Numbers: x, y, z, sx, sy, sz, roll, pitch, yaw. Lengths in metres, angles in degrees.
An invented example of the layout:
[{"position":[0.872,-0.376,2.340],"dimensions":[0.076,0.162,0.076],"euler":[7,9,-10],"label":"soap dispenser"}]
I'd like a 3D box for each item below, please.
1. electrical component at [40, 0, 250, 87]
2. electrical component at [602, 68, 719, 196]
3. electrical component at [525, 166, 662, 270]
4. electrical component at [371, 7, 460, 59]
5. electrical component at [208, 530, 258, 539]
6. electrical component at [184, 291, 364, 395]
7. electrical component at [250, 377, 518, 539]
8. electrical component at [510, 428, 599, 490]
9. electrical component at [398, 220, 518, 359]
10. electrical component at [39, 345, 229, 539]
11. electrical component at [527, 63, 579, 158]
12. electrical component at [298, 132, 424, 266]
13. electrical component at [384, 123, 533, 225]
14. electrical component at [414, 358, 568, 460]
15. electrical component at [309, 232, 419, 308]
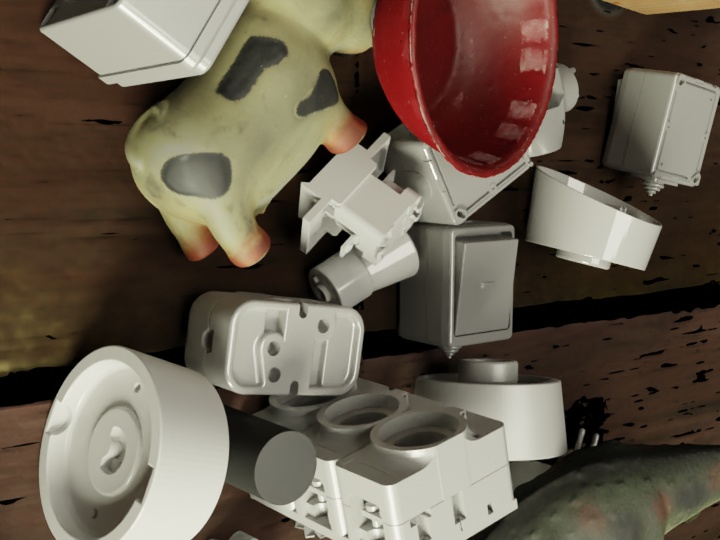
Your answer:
[{"position":[-0.099,-0.155,0.551],"dimensions":[0.056,0.109,0.108],"euler":[36,73,-33],"label":"electrical component"},{"position":[0.236,-0.108,0.857],"dimensions":[0.062,0.061,0.096],"euler":[7,99,-39],"label":"electrical component"},{"position":[0.170,-0.036,0.790],"dimensions":[0.099,0.099,0.064],"euler":[11,95,-39],"label":"electrical component"},{"position":[0.043,-0.177,0.700],"dimensions":[0.083,0.047,0.075],"euler":[15,86,-39],"label":"electrical component"},{"position":[-0.076,0.201,0.646],"dimensions":[0.078,0.057,0.058],"euler":[-49,122,-23],"label":"electrical component"},{"position":[-0.053,0.043,0.643],"dimensions":[0.095,0.059,0.053],"euler":[6,92,-39],"label":"electrical component"},{"position":[0.006,0.111,0.640],"dimensions":[0.089,0.150,0.061],"euler":[-21,109,-35],"label":"electrical component"},{"position":[0.169,0.161,0.839],"dimensions":[0.138,0.052,0.073],"euler":[23,80,-38],"label":"electrical component"},{"position":[0.068,0.015,0.735],"dimensions":[0.062,0.061,0.096],"euler":[-5,99,-38],"label":"electrical component"},{"position":[-0.115,0.098,0.573],"dimensions":[0.060,0.108,0.108],"euler":[18,84,-45],"label":"electrical component"},{"position":[0.131,-0.127,0.778],"dimensions":[0.079,0.043,0.077],"euler":[-22,109,-34],"label":"electrical component"},{"position":[0.001,-0.040,0.667],"dimensions":[0.064,0.042,0.081],"euler":[37,66,11],"label":"electrical component"},{"position":[0.065,-0.081,0.720],"dimensions":[0.096,0.061,0.061],"euler":[-38,117,-29],"label":"electrical component"},{"position":[0.087,0.091,0.733],"dimensions":[0.108,0.108,0.060],"euler":[2,89,-39],"label":"electrical component"},{"position":[0.000,0.000,0.692],"dimensions":[0.065,0.044,0.044],"euler":[-33,115,-25],"label":"electrical component"}]
